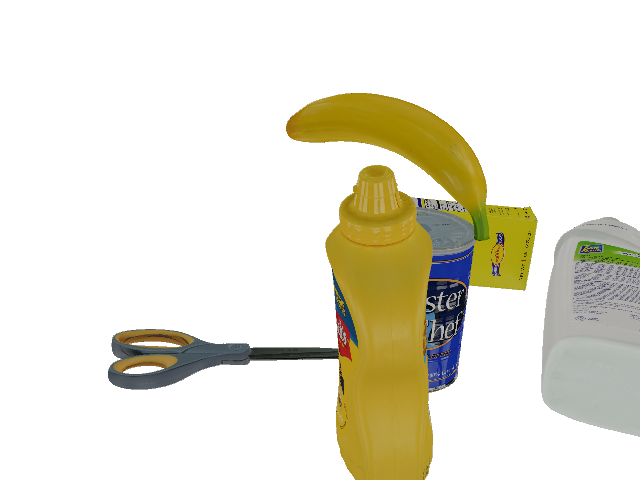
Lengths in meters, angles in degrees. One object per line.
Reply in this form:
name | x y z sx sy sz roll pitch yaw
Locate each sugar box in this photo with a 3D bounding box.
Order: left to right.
sugar box | 0.155 0.003 1.236 0.176 0.093 0.048 3 23 -2

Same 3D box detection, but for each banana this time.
banana | 0.051 -0.071 0.789 0.198 0.070 0.037 33 19 33

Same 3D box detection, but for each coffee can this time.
coffee can | 0.081 0.052 0.962 0.103 0.140 0.103 4 22 -2

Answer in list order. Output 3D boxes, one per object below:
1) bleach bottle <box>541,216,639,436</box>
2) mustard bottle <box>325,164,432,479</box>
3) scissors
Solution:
bleach bottle | 0.219 0.044 0.785 0.102 0.068 0.250 12 26 11
mustard bottle | 0.034 0.045 0.604 0.058 0.192 0.096 -4 33 -1
scissors | -0.079 0.097 0.842 0.202 0.016 0.096 5 21 16
